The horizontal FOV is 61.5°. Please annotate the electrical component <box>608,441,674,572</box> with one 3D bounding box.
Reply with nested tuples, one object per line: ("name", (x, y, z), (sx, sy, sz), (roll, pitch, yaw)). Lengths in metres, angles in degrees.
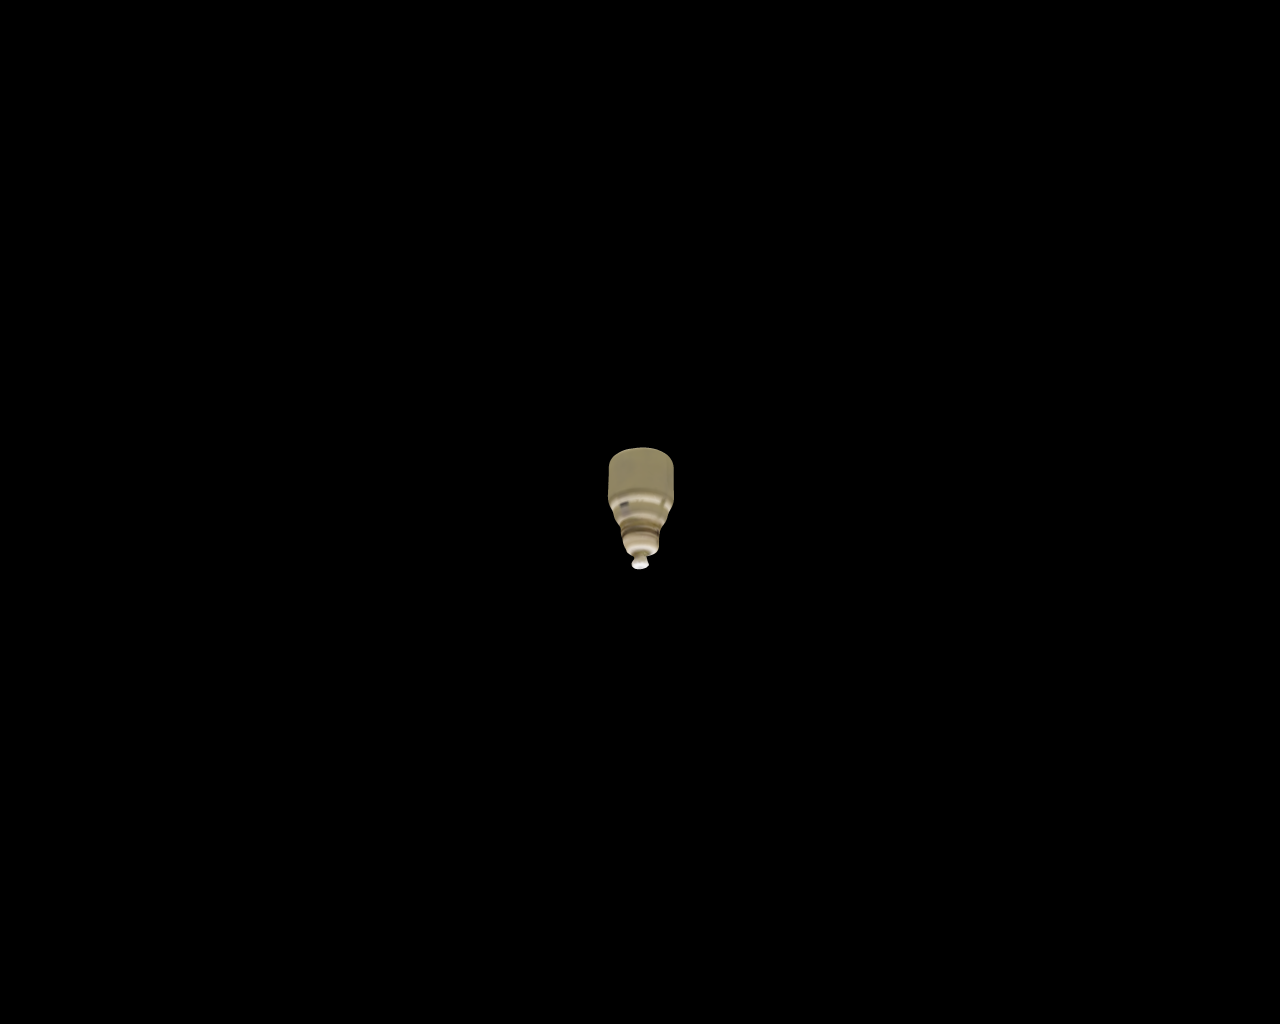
("electrical component", (0.001, -0.003, 0.650), (0.040, 0.078, 0.040), (0, -23, 0))
